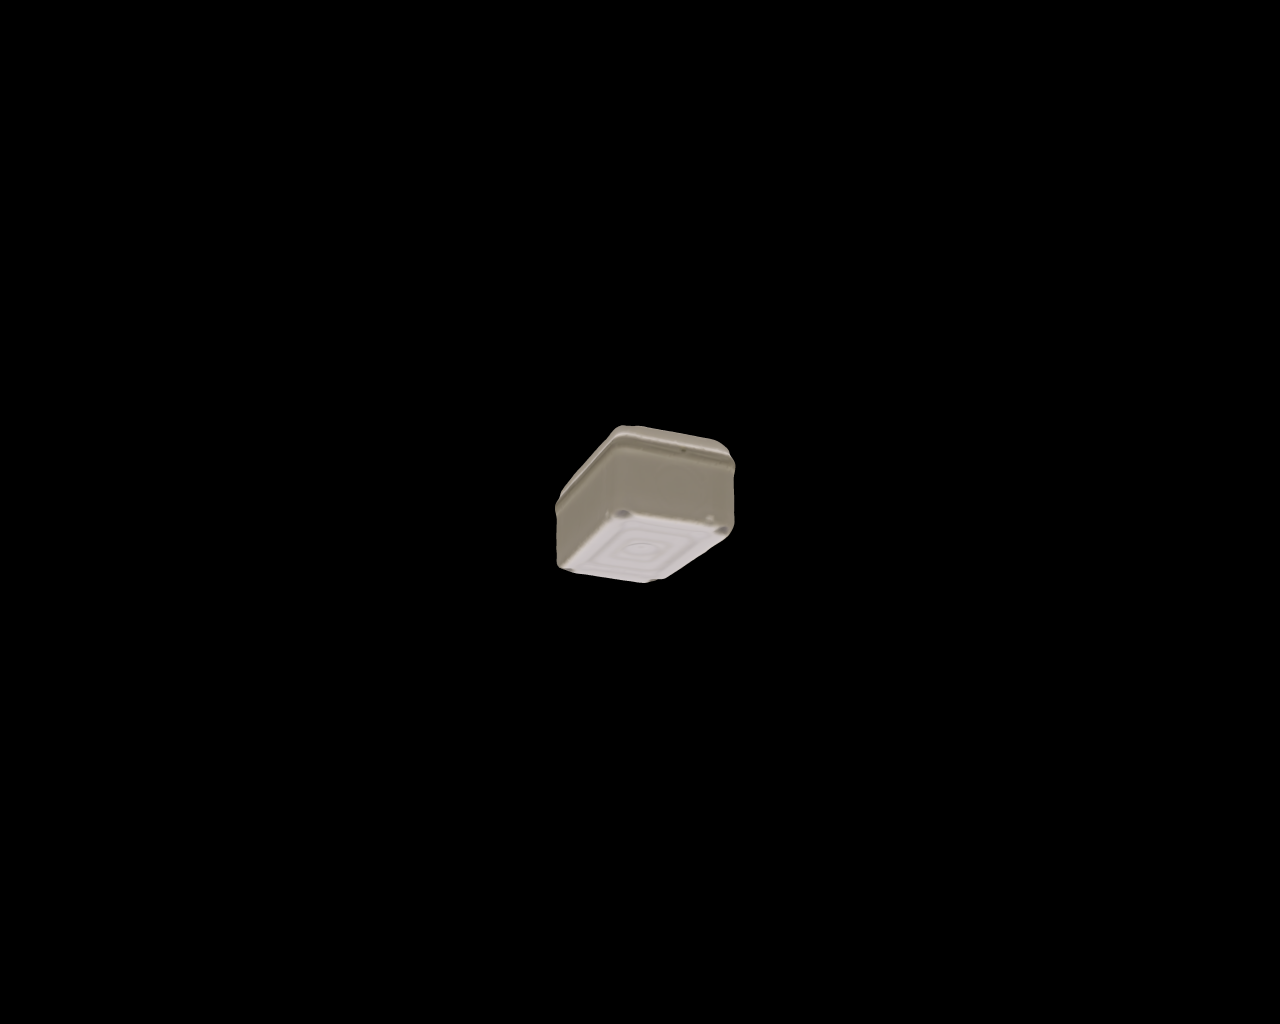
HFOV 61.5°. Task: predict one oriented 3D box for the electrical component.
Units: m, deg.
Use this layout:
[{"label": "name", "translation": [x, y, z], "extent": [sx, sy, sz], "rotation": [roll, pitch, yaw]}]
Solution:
[{"label": "electrical component", "translation": [0.001, -0.003, 0.650], "extent": [0.078, 0.057, 0.113], "rotation": [9, -24, -22]}]
